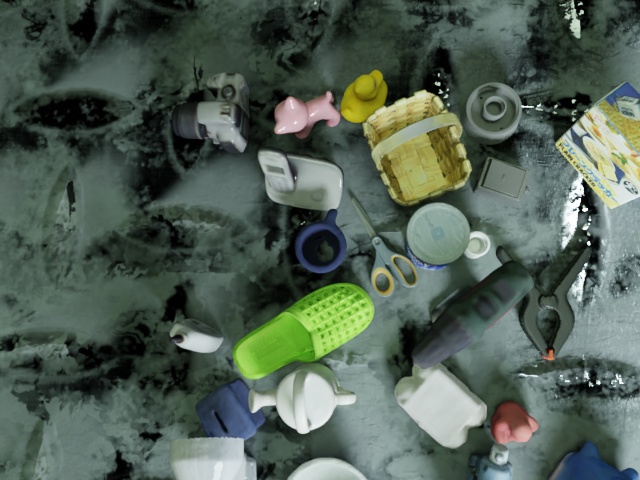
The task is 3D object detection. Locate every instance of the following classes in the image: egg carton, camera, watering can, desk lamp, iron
[{"bbox_3d":[0.208,0.284,0.998,0.150,0.069,0.107,41,89,9],"label":"egg carton"},{"bbox_3d":[-0.209,-0.246,1.089,0.136,0.101,0.143,2,84,7],"label":"camera"},{"bbox_3d":[-0.031,0.270,0.963,0.173,0.194,0.101,-24,81,3],"label":"watering can"},{"bbox_3d":[-0.172,0.412,0.953,0.118,0.213,0.203,-5,83,6],"label":"desk lamp"},{"bbox_3d":[0.419,0.467,0.918,0.118,0.141,0.258,31,88,9],"label":"iron"}]

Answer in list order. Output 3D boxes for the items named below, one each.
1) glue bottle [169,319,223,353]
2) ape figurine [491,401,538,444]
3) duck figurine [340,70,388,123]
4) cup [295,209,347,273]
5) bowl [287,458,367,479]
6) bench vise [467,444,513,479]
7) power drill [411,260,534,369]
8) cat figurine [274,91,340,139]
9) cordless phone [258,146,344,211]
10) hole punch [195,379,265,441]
[{"bbox_3d":[-0.228,0.170,1.007,0.078,0.173,0.037,30,88,9],"label":"glue bottle"},{"bbox_3d":[0.332,0.316,0.970,0.077,0.092,0.076,0,83,7],"label":"ape figurine"},{"bbox_3d":[0.080,-0.273,1.067,0.104,0.086,0.077,-45,81,0],"label":"duck figurine"},{"bbox_3d":[0.010,0.004,1.039,0.091,0.095,0.118,18,86,8],"label":"cup"},{"bbox_3d":[0.017,0.457,0.997,0.167,0.075,0.167,-1,83,6],"label":"bowl"},{"bbox_3d":[0.261,0.438,0.899,0.121,0.220,0.207,-9,83,6],"label":"bench vise"},{"bbox_3d":[0.240,0.126,0.942,0.229,0.208,0.075,-41,81,1],"label":"power drill"},{"bbox_3d":[-0.030,-0.238,1.059,0.128,0.118,0.067,-26,81,3],"label":"cat figurine"},{"bbox_3d":[-0.035,-0.115,1.012,0.147,0.185,0.094,8,84,7],"label":"cordless phone"},{"bbox_3d":[-0.165,0.319,1.025,0.101,0.091,0.108,-36,81,1],"label":"hole punch"}]
